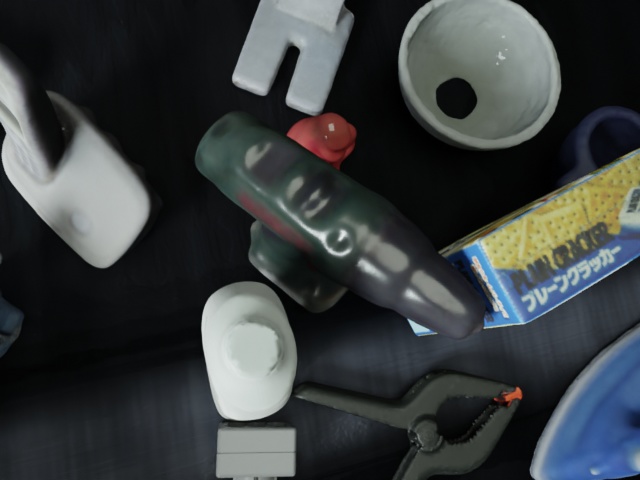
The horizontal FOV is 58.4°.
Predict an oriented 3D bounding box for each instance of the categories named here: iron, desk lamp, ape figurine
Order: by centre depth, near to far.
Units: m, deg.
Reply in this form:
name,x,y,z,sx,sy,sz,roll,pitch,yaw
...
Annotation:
name,x,y,z,sx,sy,sz,roll,pitch,yaw
desk lamp,0.005,-0.251,0.505,0.118,0.213,0.203,18,76,-5
iron,0.322,0.152,0.515,0.258,0.141,0.118,-31,85,-14
ape figurine,0.004,-0.088,0.535,0.078,0.092,0.076,-32,85,-14

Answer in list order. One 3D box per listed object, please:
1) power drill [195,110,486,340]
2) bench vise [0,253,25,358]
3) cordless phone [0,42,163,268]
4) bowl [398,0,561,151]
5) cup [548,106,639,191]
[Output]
name,x,y,z,sx,sy,sz,roll,pitch,yaw
power drill,0.004,0.002,0.457,0.229,0.208,0.076,38,76,0
bench vise,-0.306,0.089,0.382,0.121,0.219,0.207,11,77,-7
cordless phone,-0.199,-0.061,0.448,0.147,0.185,0.094,44,76,1
bowl,0.151,-0.160,0.583,0.167,0.074,0.167,2,79,-9
cup,0.264,-0.068,0.574,0.118,0.095,0.091,-31,85,-14
